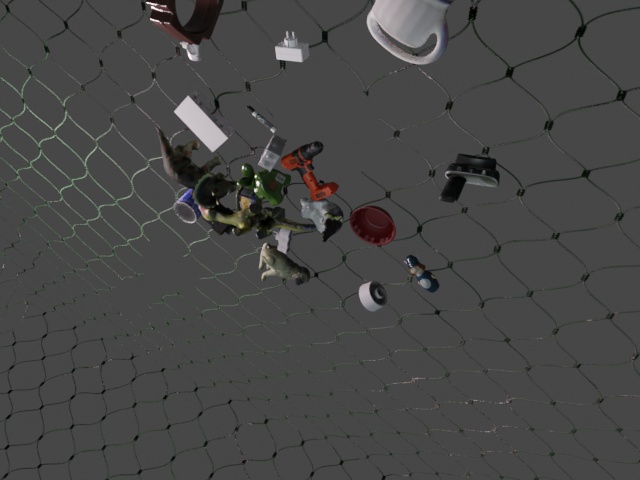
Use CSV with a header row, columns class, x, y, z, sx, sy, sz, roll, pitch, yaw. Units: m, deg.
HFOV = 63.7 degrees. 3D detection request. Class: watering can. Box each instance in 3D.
class,x,y,z,sx,sy,sz,roll,pitch,yaw
watering can,0.177,-0.575,1.227,0.106,0.348,0.220,-46,-4,-43

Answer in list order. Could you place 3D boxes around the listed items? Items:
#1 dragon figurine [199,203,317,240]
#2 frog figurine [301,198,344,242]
class,x,y,z,sx,sy,sz,roll,pitch,yaw
dragon figurine,-0.230,-0.073,1.853,0.409,0.122,0.243,9,2,-29
frog figurine,0.005,-0.090,1.796,0.123,0.134,0.162,-30,47,-13
